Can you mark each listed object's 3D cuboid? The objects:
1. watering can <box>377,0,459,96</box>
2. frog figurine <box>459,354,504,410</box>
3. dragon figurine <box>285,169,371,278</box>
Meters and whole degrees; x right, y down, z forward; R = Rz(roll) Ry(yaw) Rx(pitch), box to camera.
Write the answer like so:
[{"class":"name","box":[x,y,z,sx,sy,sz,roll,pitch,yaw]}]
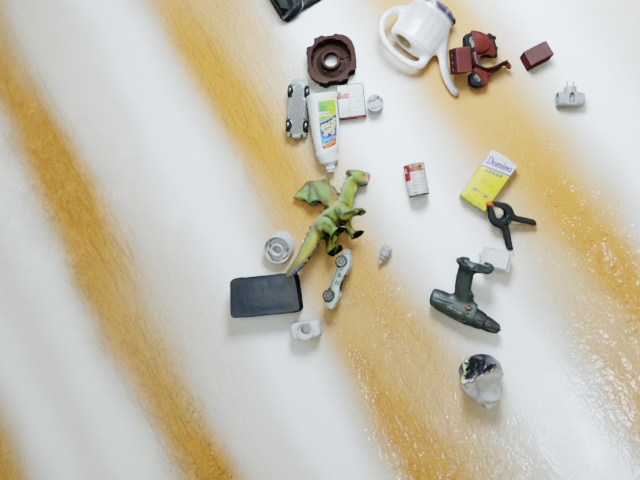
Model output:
[{"class":"watering can","box":[0.350,-0.633,1.636,0.347,0.104,0.224,35,91,-7]},{"class":"frog figurine","box":[0.501,0.430,1.571,0.138,0.124,0.157,-39,120,-3]},{"class":"dragon figurine","box":[0.005,-0.083,1.654,0.410,0.120,0.247,-35,60,0]}]
